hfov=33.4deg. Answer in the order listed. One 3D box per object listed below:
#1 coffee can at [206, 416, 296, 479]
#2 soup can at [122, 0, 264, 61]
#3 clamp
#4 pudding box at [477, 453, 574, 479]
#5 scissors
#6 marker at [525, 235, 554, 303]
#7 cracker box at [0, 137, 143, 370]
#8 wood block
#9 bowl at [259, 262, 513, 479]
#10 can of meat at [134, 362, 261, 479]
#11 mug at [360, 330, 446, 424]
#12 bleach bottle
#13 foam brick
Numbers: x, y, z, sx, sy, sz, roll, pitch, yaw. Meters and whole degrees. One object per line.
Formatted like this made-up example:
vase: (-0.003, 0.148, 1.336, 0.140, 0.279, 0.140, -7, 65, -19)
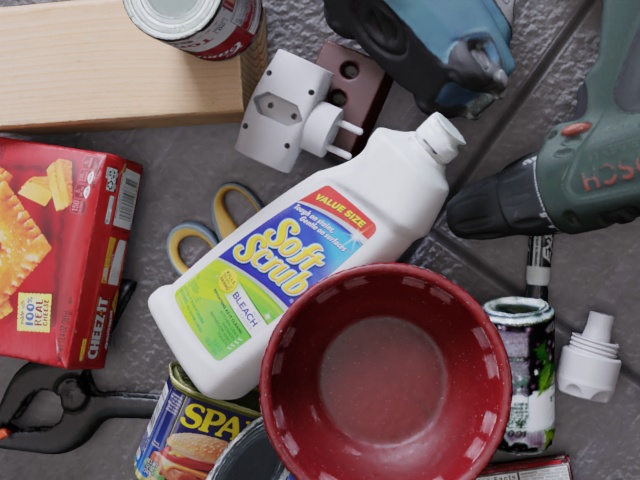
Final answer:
coffee can: (-0.002, 0.202, 0.756, 0.140, 0.103, 0.103, 41, 100, -21)
soup can: (-0.081, -0.156, 0.694, 0.068, 0.102, 0.068, 1, 93, 10)
clamp: (-0.182, 0.126, 0.849, 0.171, 0.039, 0.120, -38, 80, 7)
pudding box: (0.148, 0.220, 0.787, 0.090, 0.039, 0.113, -10, 88, 12)
scissors: (-0.057, 0.056, 0.833, 0.096, 0.016, 0.202, -17, 89, 13)
marker: (0.163, 0.001, 0.786, 0.020, 0.020, 0.121, 4, 93, 11)
cracker box: (-0.259, 0.001, 0.826, 0.214, 0.072, 0.164, 9, 86, 16)
wood block: (-0.149, -0.131, 0.807, 0.206, 0.090, 0.091, -3, 91, 11)
bowl: (0.042, 0.095, 0.702, 0.162, 0.055, 0.162, 0, 88, 2)
can of meat: (-0.081, 0.151, 0.808, 0.102, 0.057, 0.084, 21, 99, -16)
mug: (0.071, 0.107, 0.768, 0.081, 0.093, 0.117, -2, 118, 6)
bleach bottle: (-0.005, 0.001, 0.743, 0.251, 0.068, 0.103, -43, 66, 20)
foam brick: (0.017, -0.103, 0.794, 0.053, 0.051, 0.078, 24, 96, 9)
